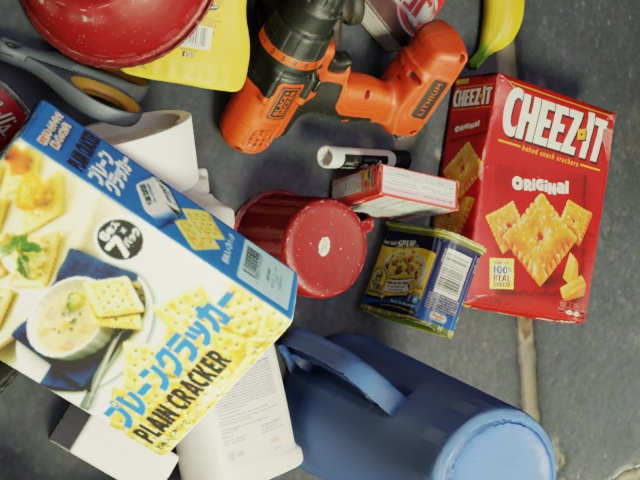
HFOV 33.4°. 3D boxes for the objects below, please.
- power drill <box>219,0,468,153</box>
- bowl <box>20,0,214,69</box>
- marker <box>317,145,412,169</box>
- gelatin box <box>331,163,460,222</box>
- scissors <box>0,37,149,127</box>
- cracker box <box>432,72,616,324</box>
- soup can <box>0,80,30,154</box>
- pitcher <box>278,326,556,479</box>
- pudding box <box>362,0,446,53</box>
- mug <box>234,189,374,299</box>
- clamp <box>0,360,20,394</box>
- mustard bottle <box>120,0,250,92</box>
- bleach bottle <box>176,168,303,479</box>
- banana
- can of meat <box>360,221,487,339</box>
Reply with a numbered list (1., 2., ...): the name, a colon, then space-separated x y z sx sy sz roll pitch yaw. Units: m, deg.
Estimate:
1. power drill: 0.026 -0.145 0.858 0.187 0.185 0.057 -2 53 -36
2. bowl: -0.150 -0.201 0.736 0.162 0.055 0.162 1 95 12
3. marker: 0.042 -0.071 0.927 0.120 0.020 0.020 -3 95 -51
4. gelatin box: 0.065 -0.040 0.930 0.089 0.073 0.030 9 77 -33
5. scissors: -0.208 -0.122 0.749 0.201 0.096 0.016 10 120 -35
6. cracker box: 0.193 -0.035 1.017 0.163 0.072 0.214 12 86 -33
7. soup can: -0.255 -0.066 0.727 0.068 0.069 0.102 46 70 -27
8. pitcher: 0.065 0.152 0.845 0.149 0.243 0.145 2 94 -27
9. pudding box: 0.060 -0.234 0.936 0.113 0.039 0.090 45 72 -26
10. mug: -0.006 0.001 0.884 0.117 0.082 0.093 -19 103 -31
11. clamp: -0.265 0.141 0.734 0.209 0.036 0.164 -1 62 -21
12. mustard bottle: -0.090 -0.211 0.786 0.096 0.058 0.192 8 98 -12
13. bleach bottle: -0.080 0.068 0.852 0.102 0.068 0.251 -12 96 -45
14. banana: 0.154 -0.263 0.996 0.069 0.037 0.198 -22 105 -31
15. can of meat: 0.088 0.034 0.936 0.057 0.102 0.084 24 82 -31
